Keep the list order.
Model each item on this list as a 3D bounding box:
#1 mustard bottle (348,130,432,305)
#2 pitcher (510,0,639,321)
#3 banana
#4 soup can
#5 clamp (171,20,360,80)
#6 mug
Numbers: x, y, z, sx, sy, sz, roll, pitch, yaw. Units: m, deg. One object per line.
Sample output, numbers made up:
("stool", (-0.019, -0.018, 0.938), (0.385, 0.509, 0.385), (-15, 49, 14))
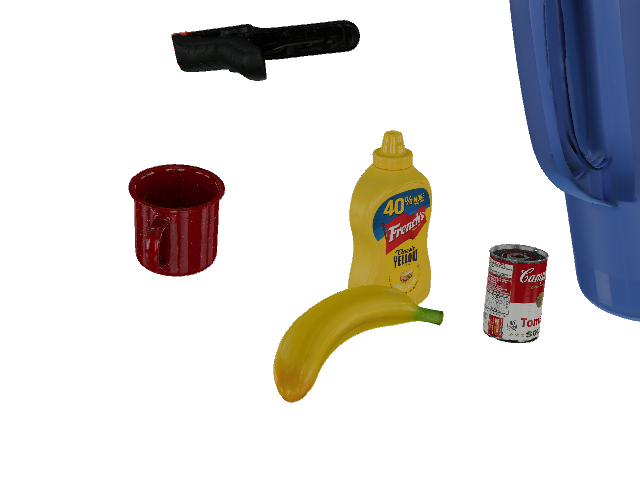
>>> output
("mustard bottle", (0.074, -0.021, 1.113), (0.096, 0.192, 0.058), (-16, 27, -33))
("pitcher", (0.178, -0.078, 0.574), (0.149, 0.243, 0.145), (-7, 22, 7))
("banana", (0.017, 0.071, 0.833), (0.070, 0.037, 0.197), (18, 27, 36))
("soup can", (0.229, 0.062, 1.261), (0.068, 0.102, 0.068), (3, 16, -1))
("clamp", (-0.054, -0.160, 0.877), (0.120, 0.039, 0.172), (-16, 22, -35))
("mug", (-0.144, -0.012, 1.042), (0.093, 0.081, 0.117), (9, 32, 7))
